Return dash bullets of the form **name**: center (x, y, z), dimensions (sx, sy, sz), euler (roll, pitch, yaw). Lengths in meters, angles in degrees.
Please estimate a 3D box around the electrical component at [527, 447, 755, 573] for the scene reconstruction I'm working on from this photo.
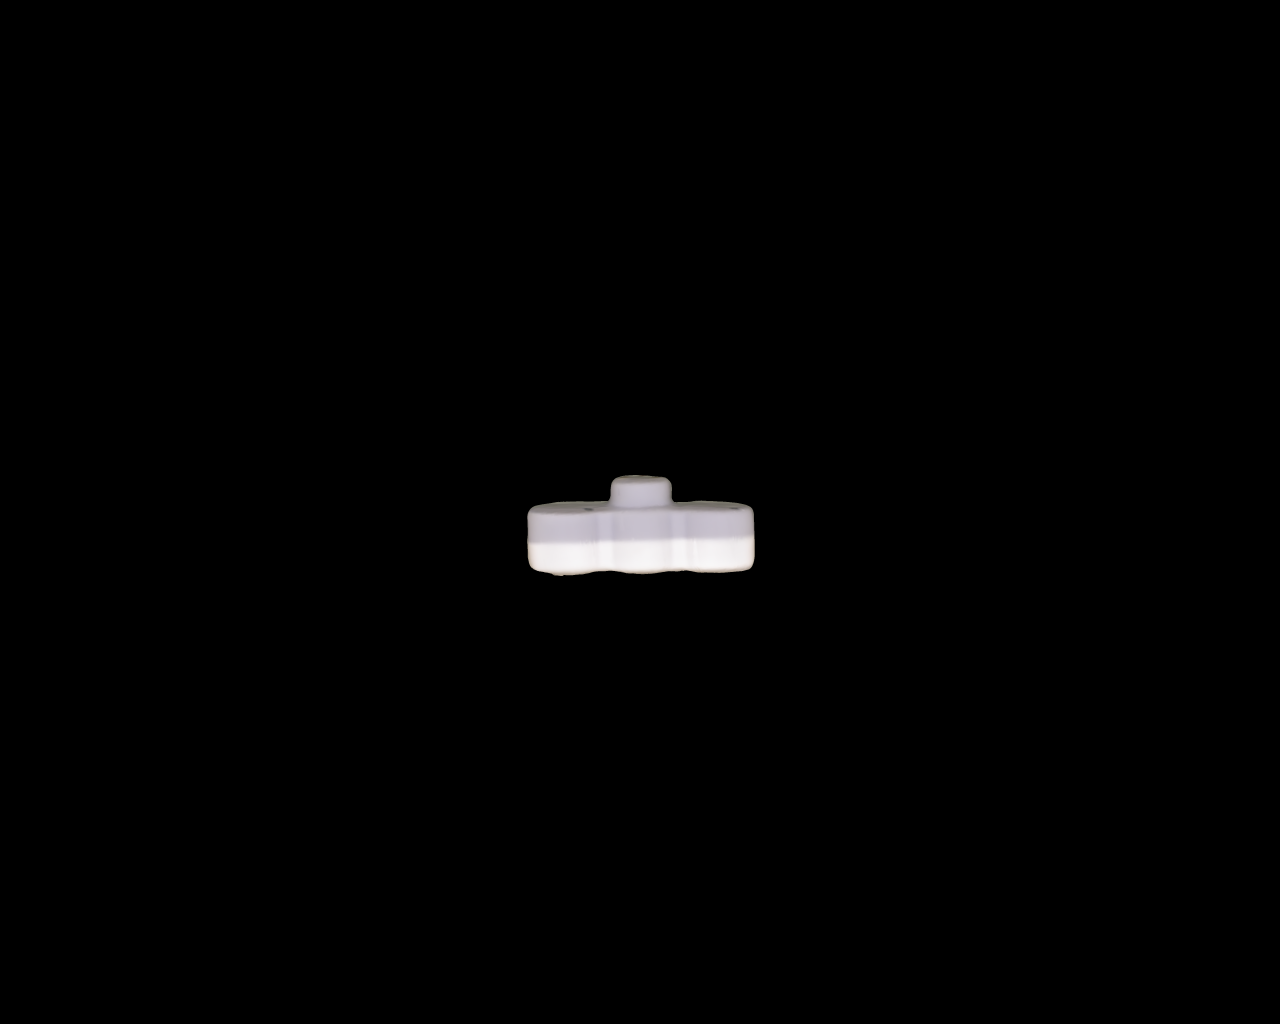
- **electrical component**: center (0.001, -0.003, 0.650), dimensions (0.138, 0.073, 0.052), euler (0, 4, 0)
